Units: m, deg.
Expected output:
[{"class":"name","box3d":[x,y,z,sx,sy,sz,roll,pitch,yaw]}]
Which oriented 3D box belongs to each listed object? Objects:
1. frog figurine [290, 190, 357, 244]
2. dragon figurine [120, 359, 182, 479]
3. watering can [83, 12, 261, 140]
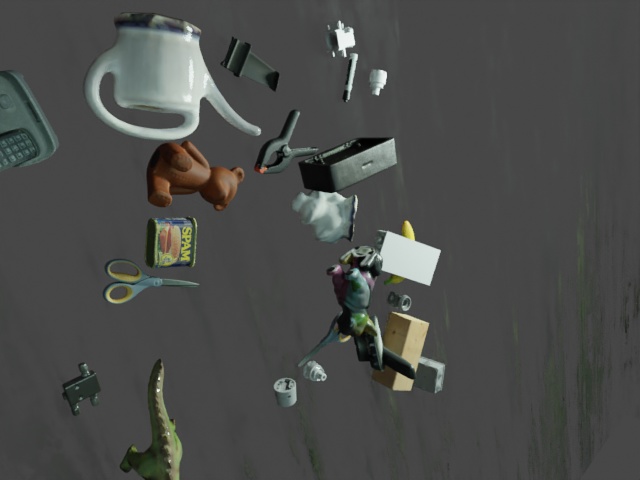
[{"class":"frog figurine","box3d":[0.004,-0.064,1.266,0.159,0.124,0.136,9,104,-6]},{"class":"dragon figurine","box3d":[-0.296,0.466,0.998,0.122,0.244,0.407,-3,103,-36]},{"class":"watering can","box3d":[-0.260,-0.298,0.966,0.349,0.104,0.223,-5,101,-40]}]
